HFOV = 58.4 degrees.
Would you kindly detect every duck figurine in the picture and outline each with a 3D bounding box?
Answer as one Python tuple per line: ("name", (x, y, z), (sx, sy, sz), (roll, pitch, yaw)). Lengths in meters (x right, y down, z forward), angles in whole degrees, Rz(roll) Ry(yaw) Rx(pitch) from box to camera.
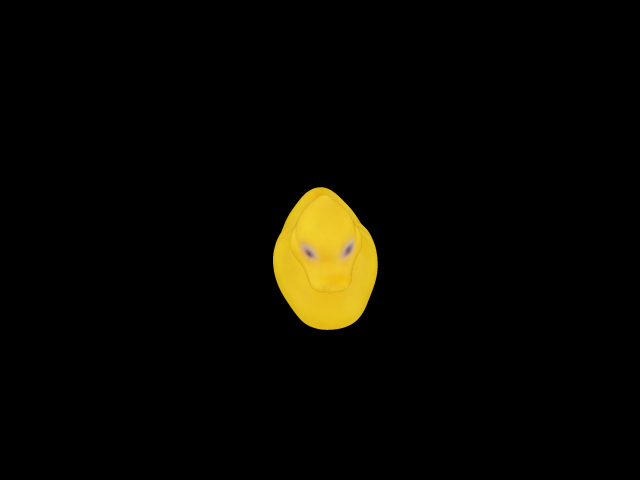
("duck figurine", (0.004, 0.001, 0.400), (0.077, 0.086, 0.104), (-4, 62, -2))
